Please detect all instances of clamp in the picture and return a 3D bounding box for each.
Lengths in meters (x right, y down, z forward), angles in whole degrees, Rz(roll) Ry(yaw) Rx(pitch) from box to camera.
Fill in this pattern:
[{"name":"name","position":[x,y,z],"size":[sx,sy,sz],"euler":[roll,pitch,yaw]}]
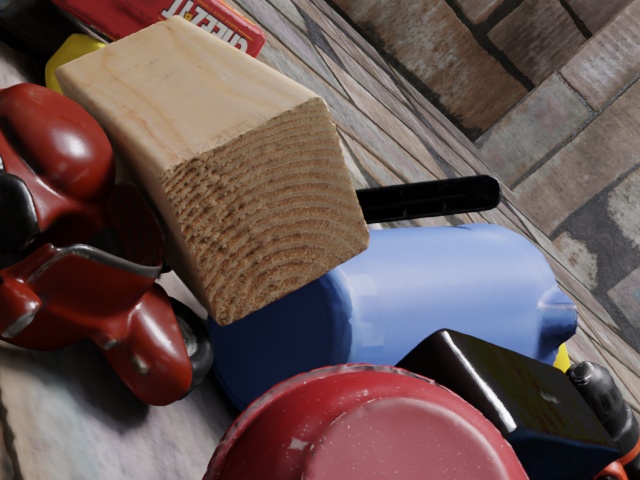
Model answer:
[{"name":"clamp","position":[0.009,-0.021,0.737],"size":[0.164,0.210,0.036],"euler":[-5,90,-35]}]

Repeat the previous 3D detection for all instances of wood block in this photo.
[{"name":"wood block","position":[-0.067,-0.049,0.590],"size":[0.206,0.090,0.091],"euler":[40,-26,56]}]

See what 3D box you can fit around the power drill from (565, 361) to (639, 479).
[{"name":"power drill","position":[0.208,0.203,0.758],"size":[0.184,0.057,0.187],"euler":[60,31,-34]}]

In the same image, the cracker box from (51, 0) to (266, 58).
[{"name":"cracker box","position":[-0.130,-0.172,0.806],"size":[0.164,0.072,0.214],"euler":[34,2,-11]}]

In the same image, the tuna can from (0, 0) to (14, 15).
[{"name":"tuna can","position":[-0.244,-0.185,0.716],"size":[0.086,0.034,0.086],"euler":[44,14,-14]}]

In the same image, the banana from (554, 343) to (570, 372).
[{"name":"banana","position":[0.191,0.132,0.878],"size":[0.069,0.037,0.198],"euler":[-97,170,-56]}]

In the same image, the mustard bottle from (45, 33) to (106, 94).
[{"name":"mustard bottle","position":[-0.107,-0.074,0.773],"size":[0.191,0.058,0.096],"euler":[31,16,-52]}]

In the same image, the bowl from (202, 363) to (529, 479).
[{"name":"bowl","position":[0.030,0.118,0.447],"size":[0.162,0.161,0.055],"euler":[51,-28,15]}]

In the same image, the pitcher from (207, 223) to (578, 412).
[{"name":"pitcher","position":[0.037,0.053,0.678],"size":[0.242,0.149,0.145],"euler":[2,43,-53]}]

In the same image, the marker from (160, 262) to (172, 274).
[{"name":"marker","position":[-0.093,-0.003,0.700],"size":[0.020,0.020,0.121],"euler":[46,14,-9]}]
